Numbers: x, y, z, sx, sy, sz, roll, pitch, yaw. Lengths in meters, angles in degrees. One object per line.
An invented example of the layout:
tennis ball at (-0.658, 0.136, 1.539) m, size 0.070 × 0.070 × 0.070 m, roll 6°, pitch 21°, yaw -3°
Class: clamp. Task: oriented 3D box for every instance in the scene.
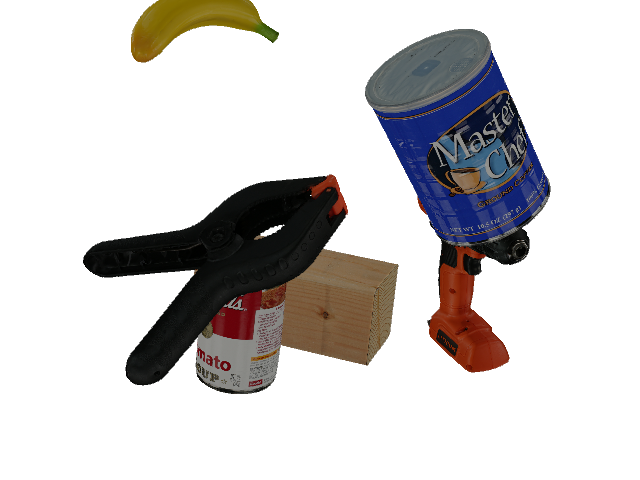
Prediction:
clamp at (-0.060, 0.018, 0.650) m, size 0.171 × 0.120 × 0.039 m, roll -24°, pitch -39°, yaw 3°

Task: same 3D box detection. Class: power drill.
power drill at (0.162, 0.040, 1.120) m, size 0.057 × 0.188 × 0.185 m, roll -11°, pitch 25°, yaw -17°

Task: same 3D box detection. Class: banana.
banana at (-0.119, -0.212, 1.023) m, size 0.070 × 0.037 × 0.197 m, roll 45°, pitch 38°, yaw 19°

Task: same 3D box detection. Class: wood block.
wood block at (-0.029, 0.060, 1.180) m, size 0.206 × 0.091 × 0.090 m, roll 12°, pitch 23°, yaw 17°

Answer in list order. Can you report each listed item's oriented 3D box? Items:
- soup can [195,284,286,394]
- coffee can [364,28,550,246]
soup can at (-0.064, 0.063, 0.855) m, size 0.068 × 0.102 × 0.068 m, roll 6°, pitch 23°, yaw -3°
coffee can at (0.110, -0.081, 0.848) m, size 0.103 × 0.140 × 0.103 m, roll -23°, pitch 30°, yaw 14°
